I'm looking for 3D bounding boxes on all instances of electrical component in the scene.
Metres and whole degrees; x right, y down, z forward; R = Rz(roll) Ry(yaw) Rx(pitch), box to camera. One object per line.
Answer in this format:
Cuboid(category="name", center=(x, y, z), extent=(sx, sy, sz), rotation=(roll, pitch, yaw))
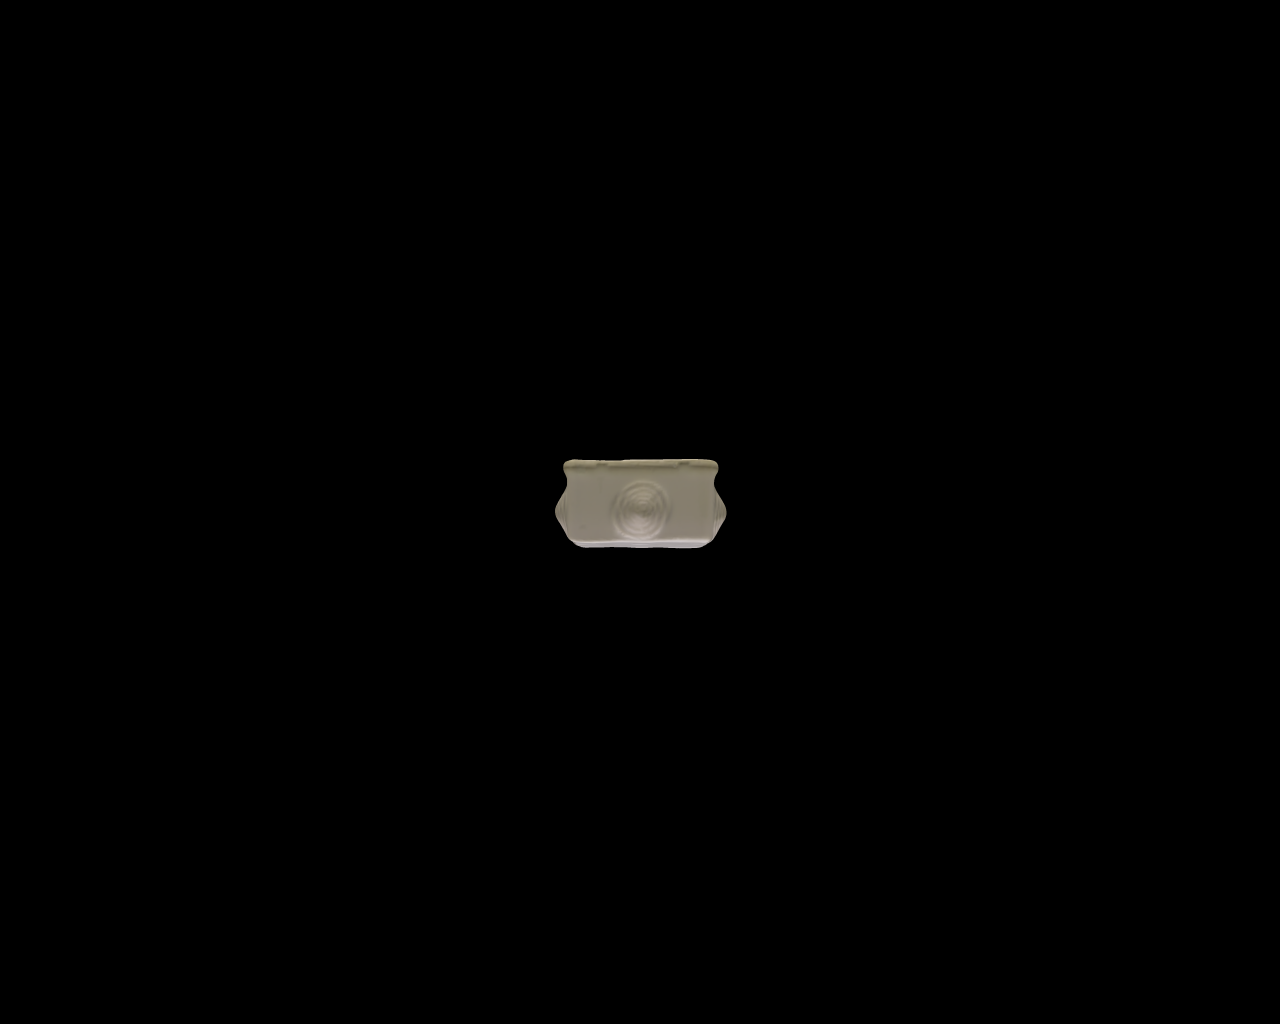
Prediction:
Cuboid(category="electrical component", center=(0.001, -0.003, 0.650), extent=(0.100, 0.048, 0.099), rotation=(0, -4, 0))
